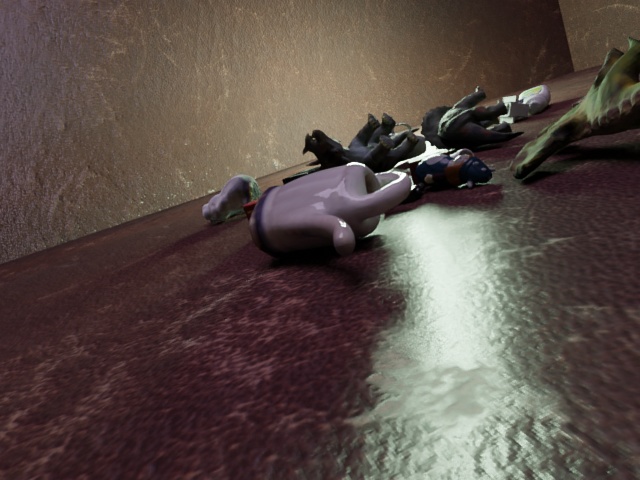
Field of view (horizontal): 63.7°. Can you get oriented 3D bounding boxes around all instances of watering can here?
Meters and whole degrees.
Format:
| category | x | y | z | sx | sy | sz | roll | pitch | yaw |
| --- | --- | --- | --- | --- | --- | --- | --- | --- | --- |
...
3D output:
| category | x | y | z | sx | sy | sz | roll | pitch | yaw |
| --- | --- | --- | --- | --- | --- | --- | --- | --- | --- |
| watering can | 0.002 | -0.035 | 0.687 | 0.223 | 0.103 | 0.352 | -14 | 12 | 24 |

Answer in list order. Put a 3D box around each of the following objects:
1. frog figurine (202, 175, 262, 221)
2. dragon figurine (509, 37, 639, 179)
| category | x | y | z | sx | sy | sz | roll | pitch | yaw |
| --- | --- | --- | --- | --- | --- | --- | --- | --- | --- |
| frog figurine | -0.247 | -0.115 | 1.406 | 0.159 | 0.120 | 0.140 | -3 | 34 | 15 |
| dragon figurine | 0.375 | -0.158 | 0.710 | 0.240 | 0.122 | 0.414 | -42 | -5 | 22 |
